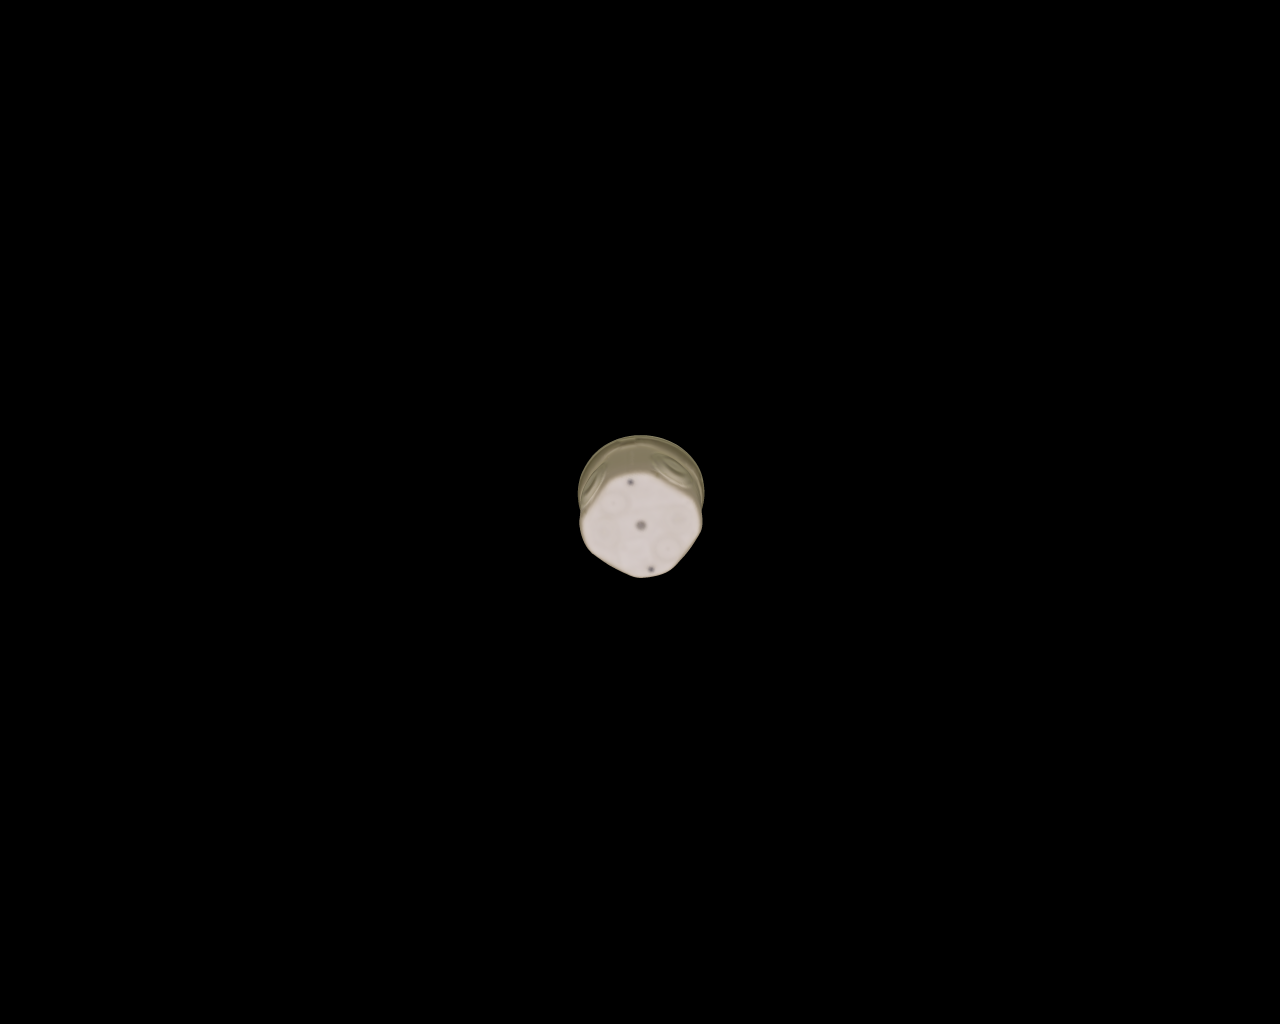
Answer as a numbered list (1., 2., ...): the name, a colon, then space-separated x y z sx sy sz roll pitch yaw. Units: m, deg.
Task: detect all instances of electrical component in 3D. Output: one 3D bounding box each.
1. electrical component: 0.001 -0.003 0.650 0.080 0.080 0.051 0 27 0
